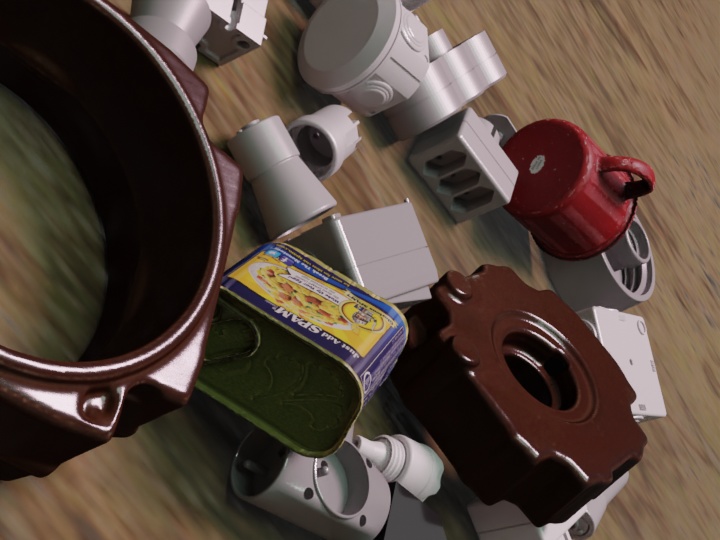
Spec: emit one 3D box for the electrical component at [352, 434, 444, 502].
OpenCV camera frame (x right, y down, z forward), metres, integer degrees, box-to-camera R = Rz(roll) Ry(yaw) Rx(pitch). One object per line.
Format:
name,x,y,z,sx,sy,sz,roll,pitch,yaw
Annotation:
electrical component,0.018,0.111,0.621,0.061,0.035,0.035,31,49,-35

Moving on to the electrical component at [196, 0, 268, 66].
electrical component,-0.081,-0.159,0.631,0.066,0.048,0.055,30,58,-39

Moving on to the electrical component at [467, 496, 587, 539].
electrical component,0.116,0.172,0.699,0.066,0.047,0.076,-20,88,-54

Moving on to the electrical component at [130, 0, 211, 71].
electrical component,-0.108,-0.123,0.578,0.045,0.045,0.055,39,45,-33

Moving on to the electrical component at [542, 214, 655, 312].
electrical component,0.206,-0.016,0.896,0.108,0.060,0.108,27,52,-41

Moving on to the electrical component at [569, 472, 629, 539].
electrical component,0.160,0.160,0.767,0.044,0.044,0.065,58,42,-12

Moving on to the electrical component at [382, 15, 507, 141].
electrical component,0.052,-0.151,0.784,0.073,0.052,0.138,61,37,-9

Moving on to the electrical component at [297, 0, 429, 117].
electrical component,0.003,-0.144,0.699,0.051,0.080,0.080,30,50,-45

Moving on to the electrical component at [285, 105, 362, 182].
electrical component,-0.023,-0.080,0.666,0.040,0.040,0.046,60,32,-10

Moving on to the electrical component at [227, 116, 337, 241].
electrical component,-0.048,-0.055,0.621,0.044,0.044,0.065,-30,91,-53

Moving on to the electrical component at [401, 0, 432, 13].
electrical component,0.012,-0.226,0.768,0.095,0.059,0.054,60,37,-9

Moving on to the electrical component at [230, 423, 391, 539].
electrical component,-0.023,0.097,0.569,0.077,0.044,0.079,35,47,-35

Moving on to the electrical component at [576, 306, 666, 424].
electrical component,0.192,0.078,0.841,0.100,0.048,0.099,12,63,-48

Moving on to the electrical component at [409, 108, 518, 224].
electrical component,0.081,-0.087,0.791,0.065,0.047,0.076,49,39,-23

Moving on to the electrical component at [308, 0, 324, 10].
electrical component,-0.013,-0.190,0.734,0.078,0.040,0.040,42,43,-30

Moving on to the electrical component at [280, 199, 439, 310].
electrical component,0.000,0.000,0.633,0.096,0.062,0.061,-16,85,-53
